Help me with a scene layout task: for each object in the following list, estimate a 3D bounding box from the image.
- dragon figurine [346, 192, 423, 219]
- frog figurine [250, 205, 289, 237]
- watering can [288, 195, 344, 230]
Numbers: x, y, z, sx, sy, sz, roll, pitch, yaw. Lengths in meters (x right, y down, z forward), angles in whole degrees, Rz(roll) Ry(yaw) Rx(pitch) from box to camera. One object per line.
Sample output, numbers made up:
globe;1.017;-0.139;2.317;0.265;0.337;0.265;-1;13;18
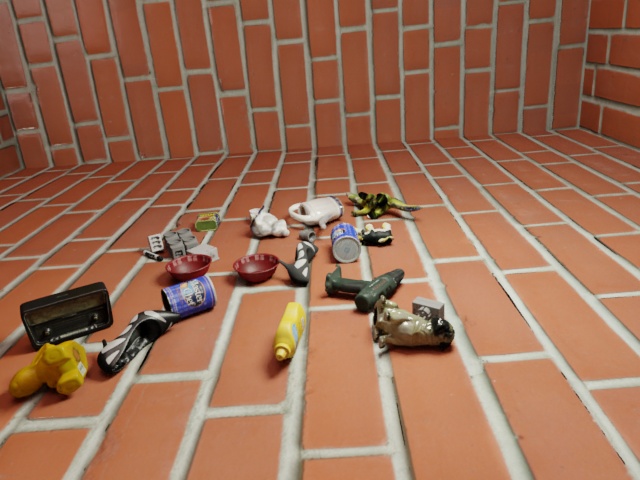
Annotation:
dragon figurine;0.290;-0.171;2.298;0.411;0.121;0.245;9;17;27
frog figurine;-0.203;-0.052;2.131;0.159;0.121;0.139;34;15;-1
watering can;0.007;-0.110;2.184;0.226;0.102;0.351;-15;23;-26
